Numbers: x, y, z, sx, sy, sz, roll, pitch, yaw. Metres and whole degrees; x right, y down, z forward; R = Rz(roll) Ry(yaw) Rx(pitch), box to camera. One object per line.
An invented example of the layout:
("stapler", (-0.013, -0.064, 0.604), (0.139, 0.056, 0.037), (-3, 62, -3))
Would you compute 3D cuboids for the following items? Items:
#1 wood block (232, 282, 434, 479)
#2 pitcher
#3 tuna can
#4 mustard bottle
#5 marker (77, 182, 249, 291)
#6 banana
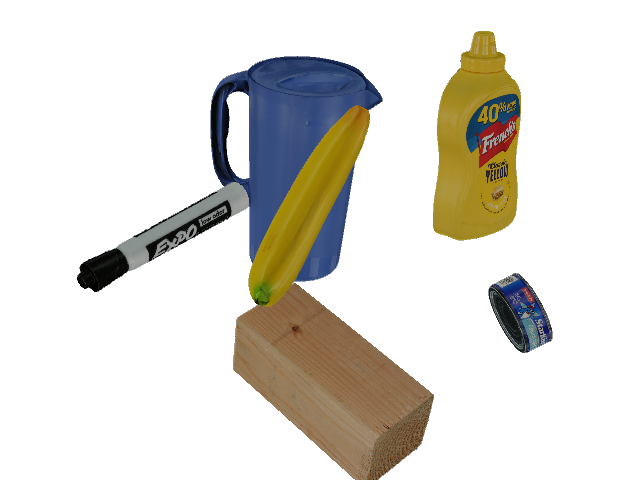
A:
("wood block", (0.010, 0.150, 1.133), (0.090, 0.090, 0.206), (-30, 54, -34))
("pitcher", (-0.033, -0.081, 1.218), (0.144, 0.243, 0.149), (-20, 37, -40))
("tuna can", (0.222, 0.082, 1.191), (0.033, 0.086, 0.086), (-26, 3, -6))
("mustard bottle", (0.151, -0.102, 1.013), (0.096, 0.192, 0.058), (-19, 28, -37))
("marker", (-0.093, -0.003, 0.638), (0.120, 0.020, 0.020), (-31, 19, -34))
("banana", (-0.011, -0.019, 0.850), (0.037, 0.197, 0.070), (34, -28, -16))
